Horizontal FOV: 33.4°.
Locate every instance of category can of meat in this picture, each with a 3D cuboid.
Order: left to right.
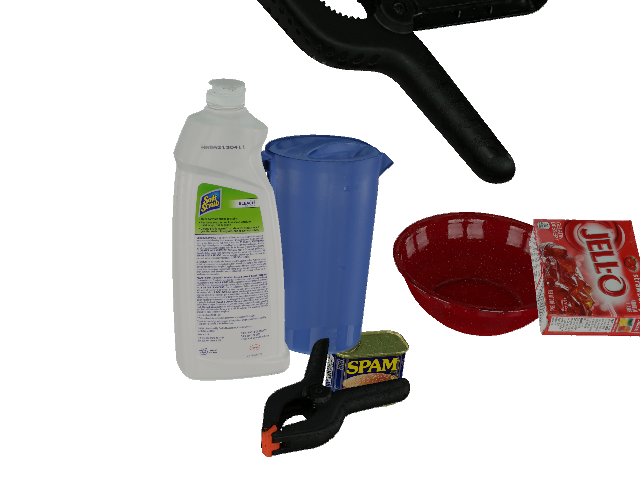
[{"bbox_3d":[0.057,0.168,1.373,0.102,0.084,0.057,-2,25,-17],"label":"can of meat"}]

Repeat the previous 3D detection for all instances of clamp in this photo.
[{"bbox_3d":[-0.006,0.158,1.086,0.171,0.039,0.120,-23,34,-36],"label":"clamp"},{"bbox_3d":[0.047,-0.128,0.677,0.209,0.164,0.036,16,-31,-12],"label":"clamp"}]

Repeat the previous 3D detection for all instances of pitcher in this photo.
[{"bbox_3d":[-0.011,0.004,1.231,0.149,0.243,0.144,11,19,23],"label":"pitcher"}]

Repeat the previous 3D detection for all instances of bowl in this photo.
[{"bbox_3d":[0.143,0.037,0.958,0.162,0.055,0.162,2,32,-2],"label":"bowl"}]

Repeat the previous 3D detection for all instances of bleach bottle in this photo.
[{"bbox_3d":[-0.073,-0.009,0.894,0.102,0.251,0.068,-4,21,-17],"label":"bleach bottle"}]

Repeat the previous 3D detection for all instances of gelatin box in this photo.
[{"bbox_3d":[0.191,0.025,0.763,0.073,0.089,0.030,1,-39,1],"label":"gelatin box"}]
